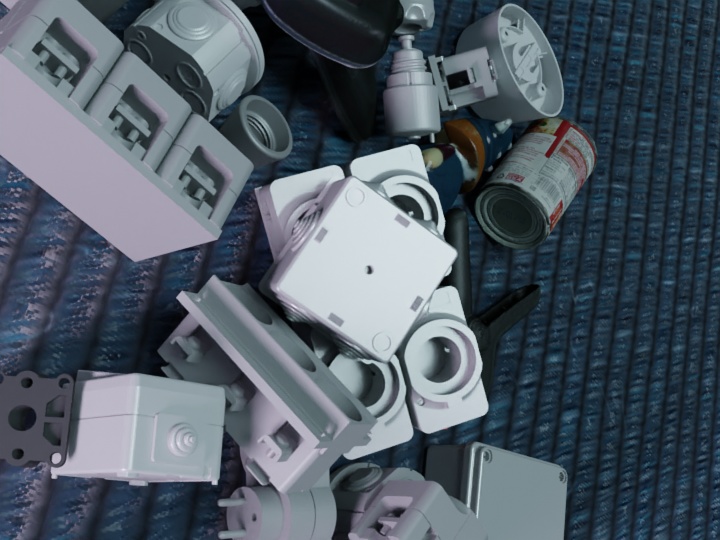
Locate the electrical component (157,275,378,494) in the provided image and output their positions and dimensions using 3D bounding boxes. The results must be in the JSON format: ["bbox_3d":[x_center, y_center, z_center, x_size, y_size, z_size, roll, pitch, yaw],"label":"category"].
[{"bbox_3d":[-0.058,0.069,0.634,0.121,0.063,0.079,45,10,21],"label":"electrical component"}]

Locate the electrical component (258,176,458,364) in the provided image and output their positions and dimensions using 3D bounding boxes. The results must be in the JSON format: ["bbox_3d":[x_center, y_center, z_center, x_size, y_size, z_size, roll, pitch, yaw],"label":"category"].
[{"bbox_3d":[0.000,0.000,0.659,0.100,0.048,0.099,35,82,-12],"label":"electrical component"}]

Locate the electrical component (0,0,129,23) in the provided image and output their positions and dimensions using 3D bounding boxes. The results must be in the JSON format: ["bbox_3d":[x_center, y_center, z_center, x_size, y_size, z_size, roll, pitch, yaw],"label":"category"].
[{"bbox_3d":[-0.167,-0.200,0.627,0.108,0.060,0.108,10,75,-42],"label":"electrical component"}]

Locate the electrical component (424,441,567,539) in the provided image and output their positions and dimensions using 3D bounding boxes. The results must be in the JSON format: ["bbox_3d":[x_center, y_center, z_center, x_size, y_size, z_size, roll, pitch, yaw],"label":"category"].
[{"bbox_3d":[0.099,0.192,0.805,0.109,0.056,0.108,22,68,-39],"label":"electrical component"}]

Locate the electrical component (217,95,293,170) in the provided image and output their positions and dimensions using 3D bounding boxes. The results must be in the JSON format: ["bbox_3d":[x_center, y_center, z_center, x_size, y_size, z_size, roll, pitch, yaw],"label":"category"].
[{"bbox_3d":[-0.081,-0.076,0.680,0.044,0.065,0.044,33,42,-36],"label":"electrical component"}]

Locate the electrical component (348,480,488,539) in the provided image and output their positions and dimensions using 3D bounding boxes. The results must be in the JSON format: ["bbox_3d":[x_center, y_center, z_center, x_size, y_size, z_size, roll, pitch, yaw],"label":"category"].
[{"bbox_3d":[0.045,0.180,0.687,0.055,0.050,0.089,-48,114,-37],"label":"electrical component"}]

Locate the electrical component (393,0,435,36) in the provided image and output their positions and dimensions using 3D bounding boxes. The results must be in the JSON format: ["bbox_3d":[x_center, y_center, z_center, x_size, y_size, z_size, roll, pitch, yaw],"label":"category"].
[{"bbox_3d":[0.035,-0.216,0.832,0.043,0.043,0.062,5,78,-43],"label":"electrical component"}]

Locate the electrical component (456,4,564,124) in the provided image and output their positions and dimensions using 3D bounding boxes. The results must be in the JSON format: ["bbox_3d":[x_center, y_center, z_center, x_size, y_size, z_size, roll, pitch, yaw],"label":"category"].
[{"bbox_3d":[0.128,-0.169,0.896,0.099,0.064,0.099,10,75,-41],"label":"electrical component"}]

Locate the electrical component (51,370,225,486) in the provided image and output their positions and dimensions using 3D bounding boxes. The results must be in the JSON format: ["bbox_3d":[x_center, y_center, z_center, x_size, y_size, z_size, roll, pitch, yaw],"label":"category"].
[{"bbox_3d":[-0.118,0.085,0.593,0.062,0.096,0.061,16,71,-41],"label":"electrical component"}]

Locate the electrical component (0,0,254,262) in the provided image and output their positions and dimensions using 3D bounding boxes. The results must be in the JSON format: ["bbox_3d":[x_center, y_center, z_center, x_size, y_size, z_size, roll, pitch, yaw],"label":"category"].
[{"bbox_3d":[-0.145,-0.079,0.604,0.150,0.089,0.061,43,56,-29],"label":"electrical component"}]

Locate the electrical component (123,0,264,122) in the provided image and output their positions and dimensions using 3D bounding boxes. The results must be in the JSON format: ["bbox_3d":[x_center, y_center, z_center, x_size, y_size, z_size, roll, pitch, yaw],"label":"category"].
[{"bbox_3d":[-0.103,-0.132,0.661,0.080,0.080,0.051,53,56,-22],"label":"electrical component"}]

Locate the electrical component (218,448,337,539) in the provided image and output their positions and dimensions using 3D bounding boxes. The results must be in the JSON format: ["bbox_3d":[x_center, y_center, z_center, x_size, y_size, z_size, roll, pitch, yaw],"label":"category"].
[{"bbox_3d":[-0.058,0.152,0.667,0.074,0.052,0.138,7,76,-42],"label":"electrical component"}]

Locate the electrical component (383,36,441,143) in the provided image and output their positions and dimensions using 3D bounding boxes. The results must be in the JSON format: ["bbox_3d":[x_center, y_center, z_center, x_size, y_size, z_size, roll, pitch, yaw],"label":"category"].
[{"bbox_3d":[0.037,-0.130,0.783,0.040,0.040,0.078,-5,91,-44],"label":"electrical component"}]

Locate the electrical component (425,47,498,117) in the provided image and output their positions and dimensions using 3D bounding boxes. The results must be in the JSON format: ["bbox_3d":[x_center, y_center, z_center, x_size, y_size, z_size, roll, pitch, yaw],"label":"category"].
[{"bbox_3d":[0.074,-0.144,0.831,0.081,0.064,0.042,-52,128,-83],"label":"electrical component"}]

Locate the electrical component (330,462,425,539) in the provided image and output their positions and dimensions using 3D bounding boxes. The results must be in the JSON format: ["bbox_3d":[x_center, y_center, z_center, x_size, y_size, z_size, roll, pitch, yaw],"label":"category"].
[{"bbox_3d":[0.012,0.171,0.730,0.080,0.051,0.080,10,76,-42],"label":"electrical component"}]

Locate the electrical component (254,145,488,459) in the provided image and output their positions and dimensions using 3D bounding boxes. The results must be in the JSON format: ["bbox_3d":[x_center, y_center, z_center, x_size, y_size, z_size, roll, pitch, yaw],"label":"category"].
[{"bbox_3d":[0.009,0.020,0.720,0.105,0.060,0.186,-16,94,-14],"label":"electrical component"}]

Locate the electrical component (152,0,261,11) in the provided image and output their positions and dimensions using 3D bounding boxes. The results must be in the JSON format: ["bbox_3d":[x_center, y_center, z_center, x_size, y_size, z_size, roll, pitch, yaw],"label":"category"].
[{"bbox_3d":[-0.099,-0.229,0.698,0.078,0.057,0.113,10,75,-42],"label":"electrical component"}]
